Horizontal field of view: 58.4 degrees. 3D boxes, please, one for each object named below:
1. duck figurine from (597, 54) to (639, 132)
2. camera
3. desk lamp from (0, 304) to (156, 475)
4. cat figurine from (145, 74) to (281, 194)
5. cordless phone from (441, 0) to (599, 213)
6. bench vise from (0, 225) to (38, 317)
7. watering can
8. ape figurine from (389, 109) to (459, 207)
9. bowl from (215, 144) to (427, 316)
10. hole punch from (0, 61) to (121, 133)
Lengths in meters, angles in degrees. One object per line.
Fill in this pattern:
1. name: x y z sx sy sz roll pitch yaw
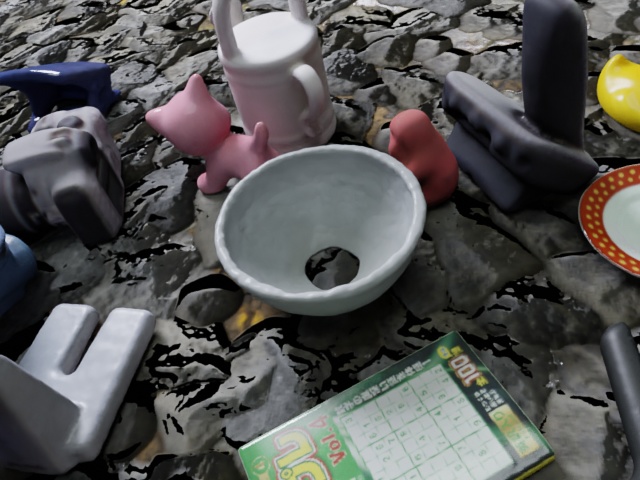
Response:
1. duck figurine: 0.310 -0.153 0.525 0.077 0.086 0.104 -31 49 -15
2. camera: -0.278 -0.064 0.571 0.137 0.101 0.143 -17 47 -2
3. desk lamp: -0.224 0.074 0.359 0.117 0.214 0.203 2 49 15
4. cat figurine: -0.097 -0.100 0.550 0.127 0.118 0.067 16 54 26
5. cordless phone: 0.163 -0.130 0.470 0.094 0.185 0.147 -28 49 -12
6. bench vise: -0.315 0.030 0.415 0.121 0.220 0.207 -8 48 6
7. watering can: -0.054 -0.185 0.564 0.172 0.194 0.101 21 57 29
8. ape figurine: 0.083 -0.076 0.504 0.076 0.092 0.078 23 58 30
9. bowl: 0.004 0.002 0.465 0.167 0.075 0.167 -7 48 7
10. hole punch: -0.319 -0.190 0.701 0.108 0.091 0.101 3 50 16
